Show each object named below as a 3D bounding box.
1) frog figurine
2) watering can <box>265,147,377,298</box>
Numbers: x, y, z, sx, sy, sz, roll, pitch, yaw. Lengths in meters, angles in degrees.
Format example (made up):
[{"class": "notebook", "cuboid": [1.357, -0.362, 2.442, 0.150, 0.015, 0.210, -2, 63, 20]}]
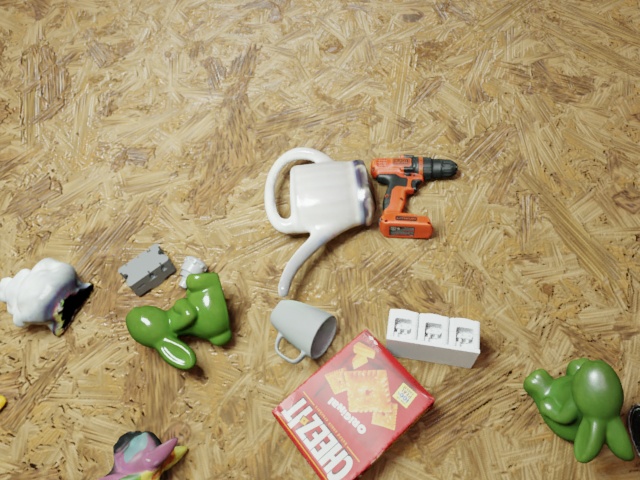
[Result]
[{"class": "frog figurine", "cuboid": [-0.542, 0.096, 0.981, 0.160, 0.122, 0.138, 22, 83, 5]}, {"class": "watering can", "cuboid": [0.003, -0.052, 1.027, 0.224, 0.102, 0.356, -6, 58, 0]}]
